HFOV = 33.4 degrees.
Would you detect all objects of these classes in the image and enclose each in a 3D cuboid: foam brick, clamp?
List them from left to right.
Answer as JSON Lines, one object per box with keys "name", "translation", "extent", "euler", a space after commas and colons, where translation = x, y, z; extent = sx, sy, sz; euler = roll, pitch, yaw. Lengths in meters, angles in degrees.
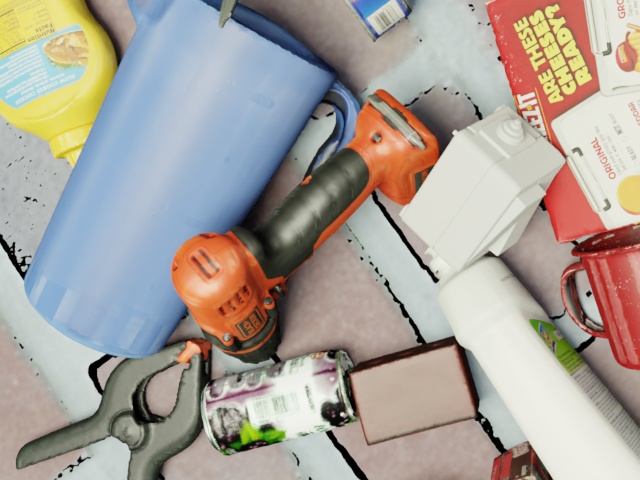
{"name": "clamp", "translation": [-0.145, 0.137, 0.782], "extent": [0.120, 0.039, 0.171], "euler": [29, 94, 3]}
{"name": "foam brick", "translation": [0.065, 0.101, 0.729], "extent": [0.078, 0.053, 0.051], "euler": [-17, 90, 11]}

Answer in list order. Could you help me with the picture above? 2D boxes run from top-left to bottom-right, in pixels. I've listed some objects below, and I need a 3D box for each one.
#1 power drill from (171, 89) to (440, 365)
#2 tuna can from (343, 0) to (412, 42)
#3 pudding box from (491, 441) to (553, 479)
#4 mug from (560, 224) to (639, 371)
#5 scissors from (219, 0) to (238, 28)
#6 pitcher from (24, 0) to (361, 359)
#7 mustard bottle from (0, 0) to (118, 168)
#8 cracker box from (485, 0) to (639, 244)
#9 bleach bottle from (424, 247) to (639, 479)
{"name": "power drill", "translation": [-0.005, 0.001, 0.697], "extent": [0.187, 0.184, 0.057], "euler": [-43, 73, -8]}
{"name": "tuna can", "translation": [0.024, -0.175, 0.702], "extent": [0.034, 0.086, 0.086], "euler": [-35, 86, 10]}
{"name": "pudding box", "translation": [0.152, 0.196, 0.697], "extent": [0.039, 0.090, 0.113], "euler": [-28, 88, 14]}
{"name": "mug", "translation": [0.208, 0.034, 0.683], "extent": [0.117, 0.093, 0.081], "euler": [-15, 96, 43]}
{"name": "scissors", "translation": [-0.033, -0.183, 0.668], "extent": [0.096, 0.202, 0.016], "euler": [-32, 117, 5]}
{"name": "pitcher", "translation": [-0.091, -0.041, 0.722], "extent": [0.149, 0.144, 0.243], "euler": [35, 103, 20]}
{"name": "mustard bottle", "translation": [-0.197, -0.135, 0.765], "extent": [0.096, 0.058, 0.191], "euler": [-21, 89, 12]}
{"name": "cracker box", "translation": [0.225, -0.104, 0.634], "extent": [0.214, 0.071, 0.164], "euler": [-17, 89, 39]}
{"name": "bleach bottle", "translation": [0.154, 0.102, 0.697], "extent": [0.068, 0.102, 0.251], "euler": [-38, 77, 16]}
